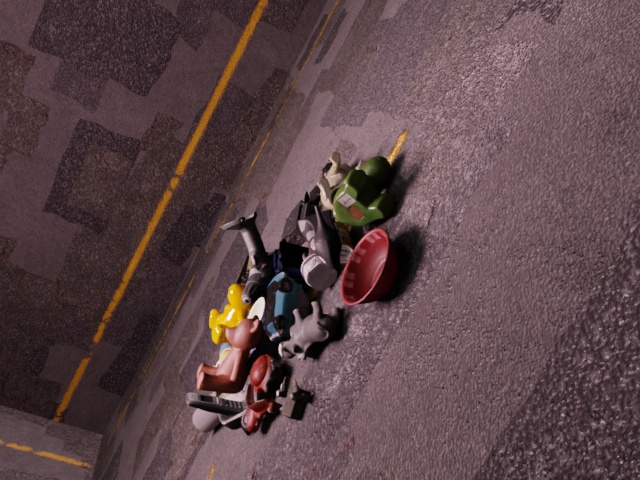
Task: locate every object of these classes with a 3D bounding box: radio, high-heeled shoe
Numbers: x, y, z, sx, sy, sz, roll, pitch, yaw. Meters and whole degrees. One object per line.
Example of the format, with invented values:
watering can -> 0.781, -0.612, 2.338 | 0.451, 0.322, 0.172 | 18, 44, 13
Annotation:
radio -> -0.198, 0.111, 1.723 | 0.230, 0.073, 0.131 | -8, 58, 68
high-heeled shoe -> 0.008, 0.006, 1.219 | 0.248, 0.086, 0.145 | 99, 154, -82

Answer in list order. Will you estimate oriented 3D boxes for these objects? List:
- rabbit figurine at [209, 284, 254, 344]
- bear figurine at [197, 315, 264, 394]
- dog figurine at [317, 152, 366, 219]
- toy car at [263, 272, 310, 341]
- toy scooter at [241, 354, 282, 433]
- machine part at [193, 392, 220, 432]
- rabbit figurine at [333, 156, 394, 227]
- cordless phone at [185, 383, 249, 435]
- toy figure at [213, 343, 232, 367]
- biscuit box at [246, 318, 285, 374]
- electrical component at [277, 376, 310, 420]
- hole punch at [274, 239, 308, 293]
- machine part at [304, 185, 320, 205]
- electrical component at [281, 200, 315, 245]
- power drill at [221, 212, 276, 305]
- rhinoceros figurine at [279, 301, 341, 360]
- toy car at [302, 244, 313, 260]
rabbit figurine -> -0.234, 0.212, 1.566 | 0.122, 0.162, 0.173 | -118, 39, -69
bear figurine -> -0.217, 0.273, 1.325 | 0.120, 0.132, 0.195 | -158, 83, -76
dog figurine -> 0.045, -0.127, 1.396 | 0.172, 0.121, 0.190 | -65, 5, -11
toy car -> -0.076, 0.164, 1.302 | 0.109, 0.103, 0.162 | -43, 41, 52
toy scooter -> -0.125, 0.351, 1.243 | 0.135, 0.075, 0.184 | -33, 40, 57
machine part -> -0.295, 0.475, 1.516 | 0.243, 0.079, 0.079 | -48, 25, 40
rabbit figurine -> 0.107, -0.109, 1.206 | 0.170, 0.121, 0.159 | -58, 4, -36
cordless phone -> -0.249, 0.400, 1.333 | 0.088, 0.184, 0.147 | -67, 19, 5
toy figure -> -0.253, 0.348, 1.567 | 0.082, 0.089, 0.180 | -53, 14, 17
biscuit box -> -0.135, 0.258, 1.399 | 0.202, 0.063, 0.059 | -63, 18, 3
electrical component -> -0.060, 0.335, 1.137 | 0.102, 0.045, 0.078 | -11, 54, 66
hole punch -> -0.069, 0.071, 1.396 | 0.142, 0.116, 0.092 | -94, 27, -56
machine part -> -0.003, -0.142, 1.594 | 0.139, 0.039, 0.084 | -32, 42, 54
electrical component -> -0.059, -0.048, 1.593 | 0.134, 0.058, 0.115 | -46, 28, 42
power drill -> -0.173, 0.038, 1.390 | 0.086, 0.207, 0.232 | -28, 4, 28
rhinoceros figurine -> -0.022, 0.206, 1.175 | 0.190, 0.073, 0.112 | -39, 42, 47
toy car -> -0.003, -0.004, 1.395 | 0.089, 0.053, 0.202 | -39, 26, 16
